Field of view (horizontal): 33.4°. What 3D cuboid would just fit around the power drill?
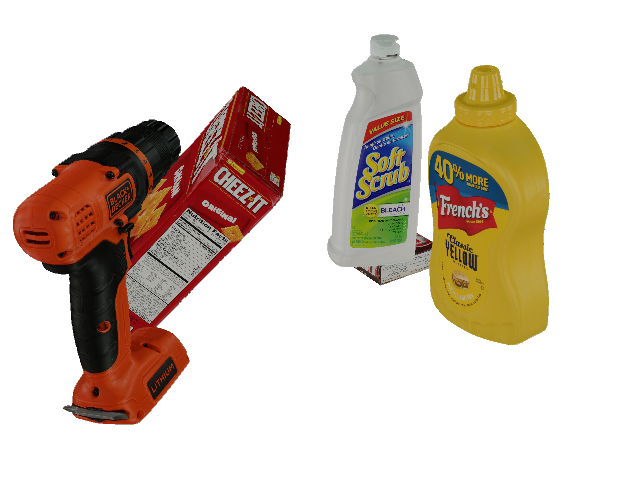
[{"bbox_3d":[-0.141,0.021,0.762,0.057,0.188,0.184,3,25,21],"label":"power drill"}]

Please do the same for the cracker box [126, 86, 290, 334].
[{"bbox_3d":[-0.124,-0.027,1.005,0.072,0.214,0.164,38,23,-18],"label":"cracker box"}]

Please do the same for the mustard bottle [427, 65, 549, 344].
[{"bbox_3d":[0.115,-0.028,0.741,0.058,0.192,0.096,-21,31,-28],"label":"mustard bottle"}]

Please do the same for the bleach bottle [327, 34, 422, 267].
[{"bbox_3d":[0.059,-0.097,1.164,0.102,0.251,0.068,-4,25,-8],"label":"bleach bottle"}]

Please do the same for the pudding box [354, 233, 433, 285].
[{"bbox_3d":[0.110,0.022,1.617,0.113,0.039,0.090,-20,29,-25],"label":"pudding box"}]
